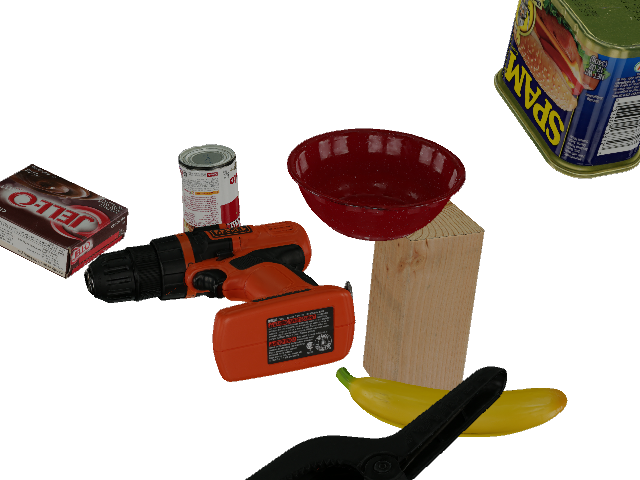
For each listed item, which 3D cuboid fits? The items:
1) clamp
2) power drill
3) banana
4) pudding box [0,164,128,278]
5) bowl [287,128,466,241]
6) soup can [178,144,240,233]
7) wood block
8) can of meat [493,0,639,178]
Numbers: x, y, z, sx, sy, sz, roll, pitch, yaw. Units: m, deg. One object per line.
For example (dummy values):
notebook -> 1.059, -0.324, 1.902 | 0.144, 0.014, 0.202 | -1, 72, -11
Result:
clamp -> 0.042, 0.141, 0.643 | 0.210, 0.036, 0.164 | -7, 30, 1
power drill -> -0.070, 0.038, 0.798 | 0.184, 0.057, 0.188 | -11, 24, -20
banana -> 0.111, 0.134, 0.883 | 0.198, 0.037, 0.069 | 8, 34, -1
pudding box -> -0.245, -0.019, 0.959 | 0.113, 0.039, 0.089 | 22, 31, 16
bowl -> 0.049, -0.045, 0.972 | 0.162, 0.055, 0.162 | 2, 30, -1
soup can -> -0.129, -0.053, 1.239 | 0.068, 0.102, 0.068 | -1, 28, 0
wood block -> 0.111, 0.069, 1.190 | 0.090, 0.206, 0.090 | -6, 28, -20
can of meat -> 0.143, -0.099, 0.582 | 0.057, 0.084, 0.102 | -10, 48, -15
